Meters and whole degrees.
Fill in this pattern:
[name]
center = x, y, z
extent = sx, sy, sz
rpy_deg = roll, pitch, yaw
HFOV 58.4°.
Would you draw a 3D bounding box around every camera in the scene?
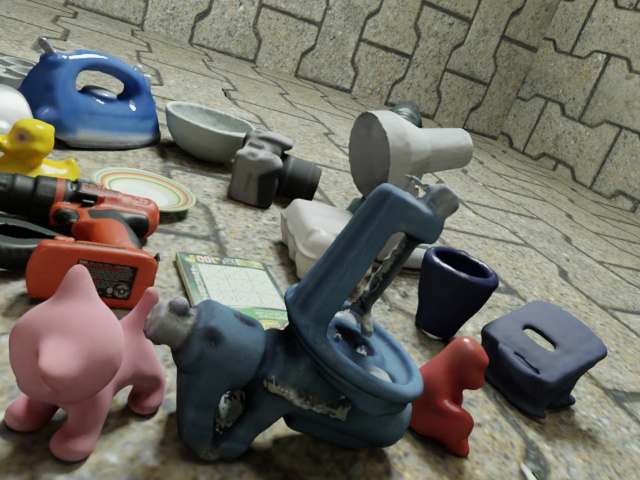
[camera]
center = -0.066, -0.113, 0.922
extent = 0.137, 0.101, 0.143
rpy_deg = 18, 20, -6

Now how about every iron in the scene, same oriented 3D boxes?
[iron]
center = -0.338, -0.227, 0.893
extent = 0.118, 0.141, 0.259
rpy_deg = 31, 23, 26

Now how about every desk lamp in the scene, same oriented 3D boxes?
[desk lamp]
center = 0.126, -0.074, 0.844
extent = 0.204, 0.213, 0.117
rpy_deg = 8, 24, -31

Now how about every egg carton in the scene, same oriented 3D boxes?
[egg carton]
center = 0.007, 0.003, 0.743
extent = 0.107, 0.069, 0.150
rpy_deg = 12, 22, -22

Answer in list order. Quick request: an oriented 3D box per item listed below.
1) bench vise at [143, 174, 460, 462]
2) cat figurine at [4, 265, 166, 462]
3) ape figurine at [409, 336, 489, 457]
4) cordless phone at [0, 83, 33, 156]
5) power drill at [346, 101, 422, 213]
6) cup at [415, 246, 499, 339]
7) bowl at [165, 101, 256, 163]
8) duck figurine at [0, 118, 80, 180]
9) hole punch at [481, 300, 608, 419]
[bench vise]
center = 0.002, 0.055, 0.386
extent = 0.208, 0.220, 0.121
rpy_deg = 3, 26, -39
[cat figurine]
center = -0.144, 0.069, 0.360
extent = 0.067, 0.118, 0.128
rpy_deg = 26, 21, 14
[ape figurine]
center = 0.115, 0.127, 0.498
extent = 0.076, 0.092, 0.078
rpy_deg = 28, 22, 20
[cordless phone]
center = -0.403, -0.185, 0.661
extent = 0.094, 0.185, 0.148
rpy_deg = 31, 23, 27
[power drill]
center = 0.117, -0.136, 1.000
extent = 0.075, 0.208, 0.230
rpy_deg = 21, 20, 2
[cup]
center = 0.155, 0.063, 0.693
extent = 0.091, 0.095, 0.118
rpy_deg = 23, 20, 7
[bowl]
center = -0.197, -0.182, 1.011
extent = 0.167, 0.075, 0.167
rpy_deg = 18, 20, -7
[duck figurine]
center = -0.324, -0.094, 0.649
extent = 0.105, 0.086, 0.077
rpy_deg = -2, 30, -46
[hole punch]
center = 0.236, 0.124, 0.623
extent = 0.101, 0.091, 0.108
rpy_deg = 5, 25, -37
